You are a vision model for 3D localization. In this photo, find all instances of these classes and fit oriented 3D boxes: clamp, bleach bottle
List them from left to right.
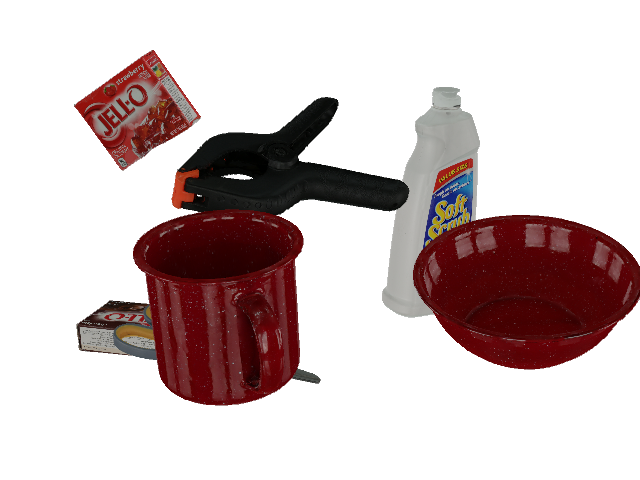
[{"bbox_3d":[-0.031,-0.060,0.784,0.171,0.039,0.120,-5,41,-24],"label":"clamp"},{"bbox_3d":[0.126,-0.044,1.193,0.102,0.251,0.068,-9,22,-26],"label":"bleach bottle"}]

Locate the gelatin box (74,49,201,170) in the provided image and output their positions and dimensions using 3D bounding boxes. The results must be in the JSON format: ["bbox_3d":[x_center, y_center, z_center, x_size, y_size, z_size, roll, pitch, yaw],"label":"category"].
[{"bbox_3d":[-0.163,-0.114,0.944,0.089,0.073,0.030,-27,15,28],"label":"gelatin box"}]

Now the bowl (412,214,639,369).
[{"bbox_3d":[0.148,0.044,0.774,0.162,0.055,0.162,-3,32,2],"label":"bowl"}]

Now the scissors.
[{"bbox_3d":[-0.097,0.096,1.029,0.202,0.016,0.096,7,30,1],"label":"scissors"}]

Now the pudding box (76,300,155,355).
[{"bbox_3d":[-0.223,0.106,1.287,0.114,0.039,0.090,2,15,15],"label":"pudding box"}]

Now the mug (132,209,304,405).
[{"bbox_3d":[-0.048,0.042,0.586,0.093,0.081,0.117,-15,28,-24],"label":"mug"}]
